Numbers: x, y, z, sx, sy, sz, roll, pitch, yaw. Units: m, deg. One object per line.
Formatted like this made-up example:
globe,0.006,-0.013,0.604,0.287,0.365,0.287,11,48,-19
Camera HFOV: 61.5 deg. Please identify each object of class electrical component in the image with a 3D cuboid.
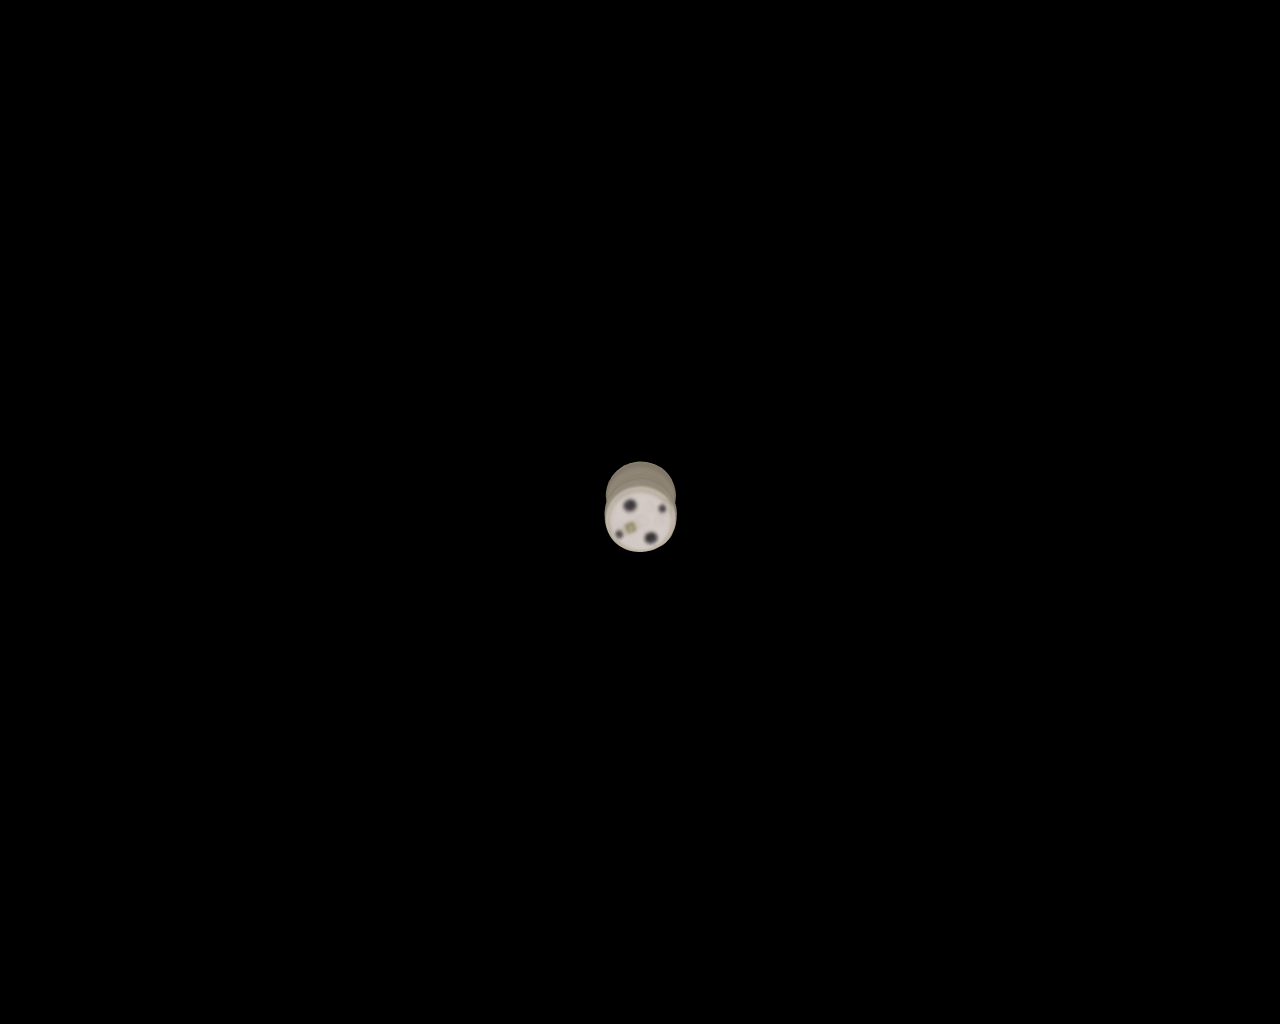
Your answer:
electrical component,0.001,-0.003,0.650,0.045,0.044,0.055,0,18,0
